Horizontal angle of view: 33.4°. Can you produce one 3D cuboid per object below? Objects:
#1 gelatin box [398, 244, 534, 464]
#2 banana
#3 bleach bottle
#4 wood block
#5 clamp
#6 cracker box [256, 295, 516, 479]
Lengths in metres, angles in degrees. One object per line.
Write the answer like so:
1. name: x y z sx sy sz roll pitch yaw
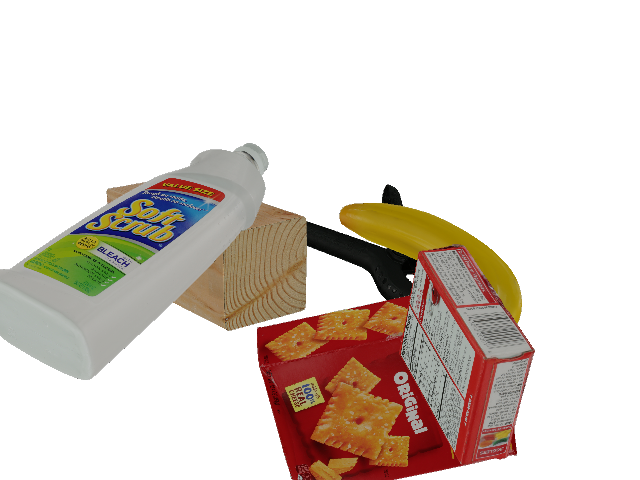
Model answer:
1. gelatin box: 0.073 0.057 0.547 0.030 0.073 0.089 -6 37 -16
2. banana: 0.089 0.015 0.781 0.069 0.037 0.198 -12 35 -26
3. bleach bottle: -0.129 -0.004 0.815 0.103 0.068 0.250 23 46 23
4. wood block: -0.111 0.006 1.003 0.090 0.090 0.206 -13 21 -37
5. clamp: 0.073 0.022 1.169 0.164 0.036 0.210 -15 50 -33
6. cracker box: 0.063 0.139 0.974 0.213 0.164 0.072 -12 30 2
